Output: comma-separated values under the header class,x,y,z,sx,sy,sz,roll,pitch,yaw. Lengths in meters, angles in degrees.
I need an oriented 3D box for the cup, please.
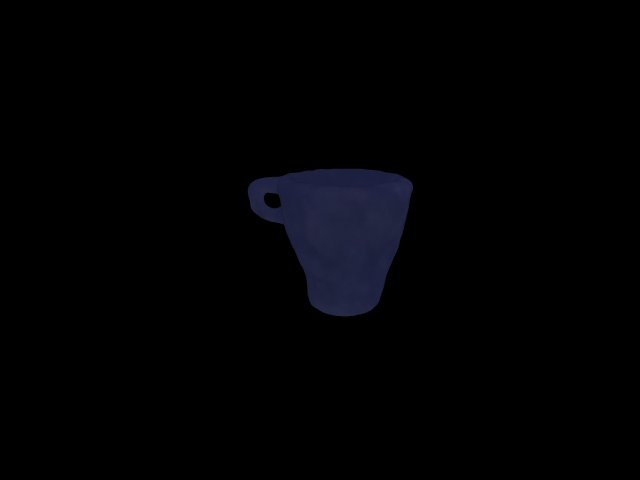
class,x,y,z,sx,sy,sz,roll,pitch,yaw
cup,0.004,0.001,0.400,0.117,0.095,0.092,5,15,18
